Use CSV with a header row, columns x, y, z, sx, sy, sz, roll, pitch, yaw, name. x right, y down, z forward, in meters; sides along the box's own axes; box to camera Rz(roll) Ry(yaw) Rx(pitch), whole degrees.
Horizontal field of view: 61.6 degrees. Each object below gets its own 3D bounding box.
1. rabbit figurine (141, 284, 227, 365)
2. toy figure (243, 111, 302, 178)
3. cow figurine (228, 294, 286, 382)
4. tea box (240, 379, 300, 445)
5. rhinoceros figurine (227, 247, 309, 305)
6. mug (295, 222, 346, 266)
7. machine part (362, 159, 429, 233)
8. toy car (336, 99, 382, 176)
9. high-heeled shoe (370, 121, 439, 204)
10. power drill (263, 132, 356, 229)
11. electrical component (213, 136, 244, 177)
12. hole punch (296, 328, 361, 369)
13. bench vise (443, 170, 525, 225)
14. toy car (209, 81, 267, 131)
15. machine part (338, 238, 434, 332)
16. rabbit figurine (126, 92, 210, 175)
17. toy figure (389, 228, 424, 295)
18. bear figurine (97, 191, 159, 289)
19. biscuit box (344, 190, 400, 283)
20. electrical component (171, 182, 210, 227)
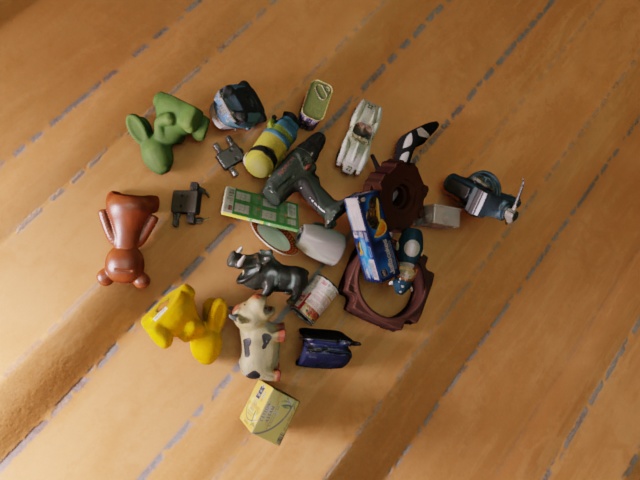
x,y,z,sx,sy,sz,roll,pitch,yaw,name
-0.274,0.188,1.160,0.173,0.122,0.162,51,62,-17,rabbit figurine
-0.112,-0.227,1.269,0.082,0.089,0.180,36,76,1,toy figure
-0.139,0.210,1.174,0.127,0.085,0.194,3,104,-12,cow figurine
-0.109,0.358,1.132,0.068,0.169,0.098,29,74,-10,tea box
-0.118,0.077,1.204,0.190,0.073,0.112,17,108,-16,rhinoceros figurine
-0.003,-0.004,1.263,0.107,0.081,0.110,22,45,-24,mug
0.181,-0.103,1.277,0.179,0.056,0.179,-7,101,-36,machine part
0.099,-0.256,1.349,0.073,0.056,0.201,23,75,-11,toy car
0.235,-0.197,1.368,0.249,0.086,0.145,-31,96,-15,high-heeled shoe
-0.003,-0.138,1.266,0.207,0.086,0.232,43,65,9,power drill
-0.210,-0.197,1.271,0.063,0.021,0.094,-33,91,-18,electrical component
0.008,0.253,1.215,0.142,0.116,0.092,10,87,-13,hole punch
0.440,-0.105,1.362,0.240,0.224,0.128,4,103,-40,bench vise
-0.200,-0.298,1.245,0.103,0.161,0.109,-26,98,26,toy car
0.160,0.104,1.293,0.201,0.087,0.201,26,74,-10,machine part
-0.350,-0.235,1.194,0.159,0.121,0.170,27,90,-6,rabbit figurine
0.200,0.050,1.240,0.064,0.057,0.154,8,78,25,toy figure
-0.410,-0.001,1.152,0.120,0.132,0.195,2,99,-14,bear figurine
0.117,-0.007,1.201,0.063,0.059,0.202,-21,100,-29,biscuit box
-0.294,-0.080,1.220,0.078,0.045,0.102,-5,79,13,electrical component
